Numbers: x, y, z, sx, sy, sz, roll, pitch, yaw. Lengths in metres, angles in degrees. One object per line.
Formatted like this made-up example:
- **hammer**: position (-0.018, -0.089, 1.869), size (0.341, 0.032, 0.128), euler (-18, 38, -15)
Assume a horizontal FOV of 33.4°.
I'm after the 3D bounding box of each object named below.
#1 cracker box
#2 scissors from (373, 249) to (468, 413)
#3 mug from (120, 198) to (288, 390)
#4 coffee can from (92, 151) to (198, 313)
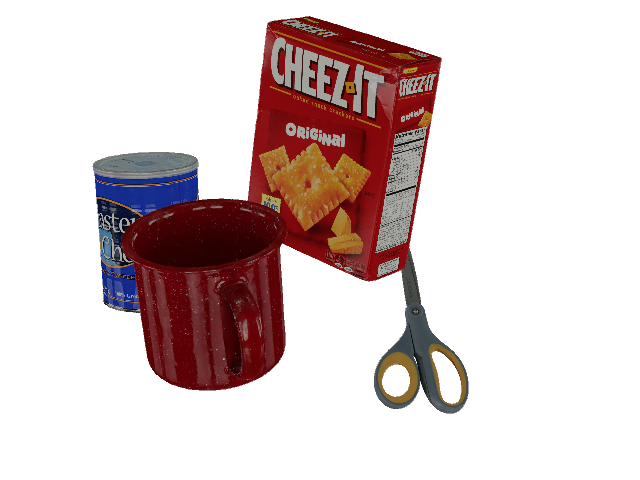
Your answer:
- **cracker box**: position (0.015, -0.088, 1.018), size (0.164, 0.214, 0.071), euler (25, 29, 34)
- **scissors**: position (0.076, 0.082, 1.028), size (0.096, 0.202, 0.016), euler (-16, -33, -14)
- **mug**: position (-0.057, 0.036, 0.599), size (0.093, 0.081, 0.117), euler (-15, 28, -23)
- **coffee can**: position (-0.170, -0.010, 1.063), size (0.103, 0.140, 0.103), euler (-1, 15, 0)
